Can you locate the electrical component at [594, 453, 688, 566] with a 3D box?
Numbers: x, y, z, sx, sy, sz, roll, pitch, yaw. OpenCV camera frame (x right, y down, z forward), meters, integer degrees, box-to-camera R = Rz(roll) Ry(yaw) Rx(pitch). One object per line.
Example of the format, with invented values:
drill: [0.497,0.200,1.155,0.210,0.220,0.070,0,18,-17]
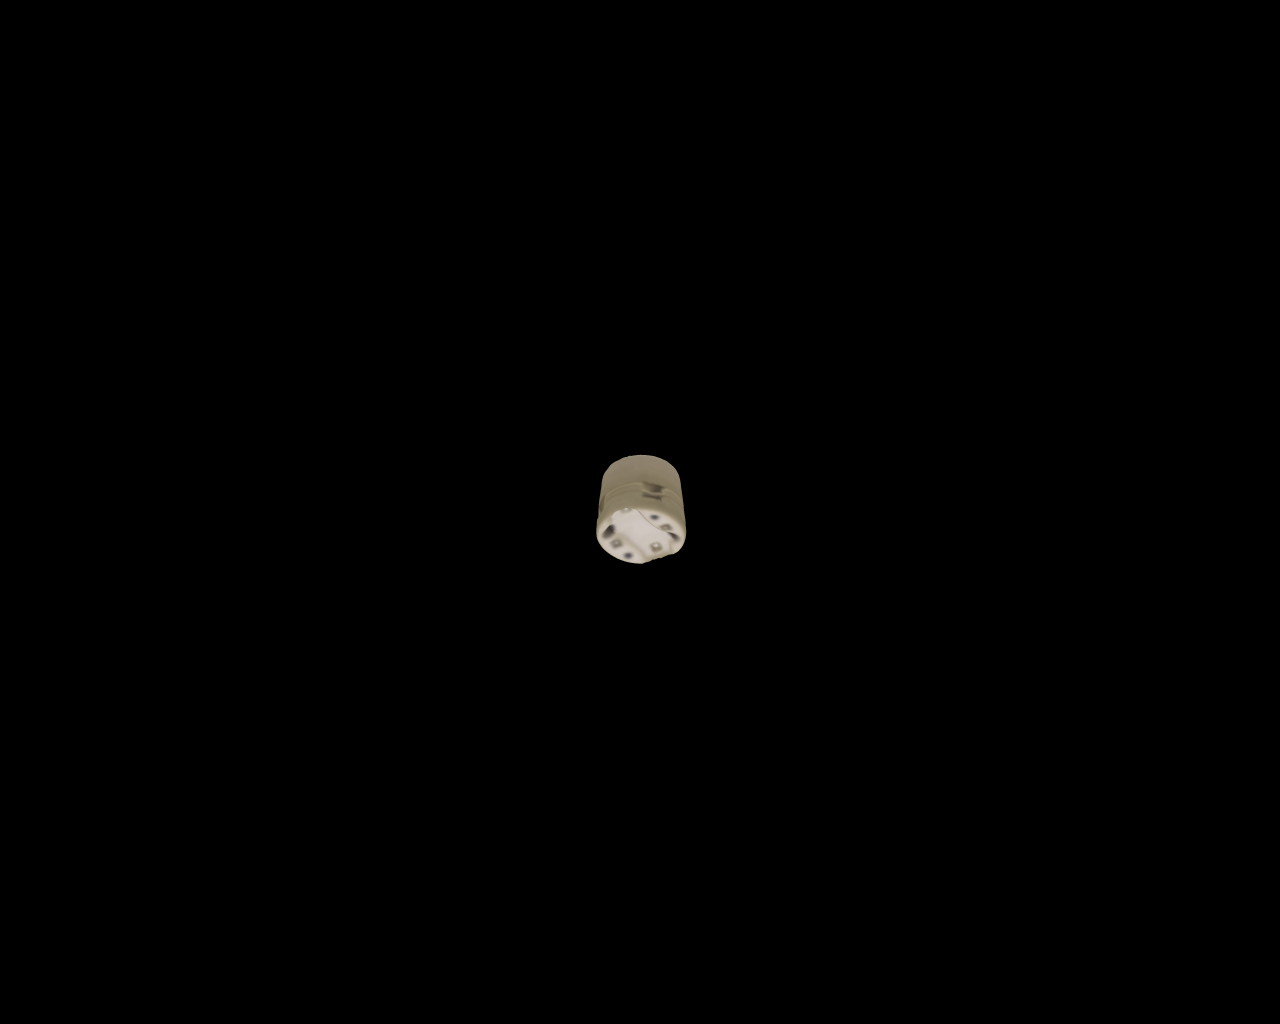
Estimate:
electrical component: [0.001,-0.003,0.650,0.055,0.047,0.055,0,-40,0]
